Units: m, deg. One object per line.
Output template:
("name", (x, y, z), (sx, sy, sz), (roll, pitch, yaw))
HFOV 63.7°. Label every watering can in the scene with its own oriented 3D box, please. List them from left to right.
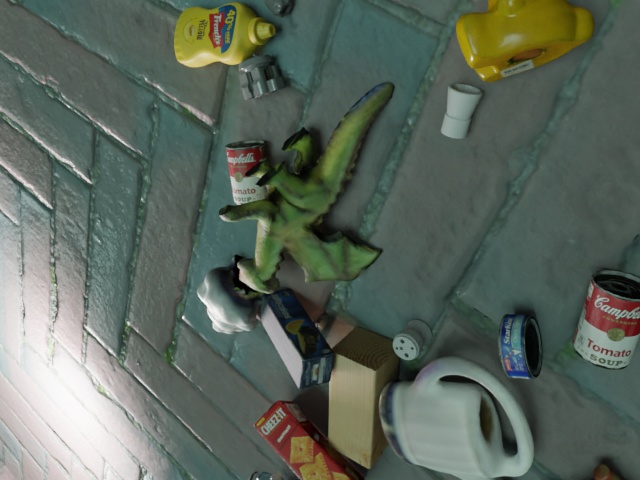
("watering can", (0.221, 0.326, 0.801), (0.223, 0.106, 0.343), (-9, 111, 36))

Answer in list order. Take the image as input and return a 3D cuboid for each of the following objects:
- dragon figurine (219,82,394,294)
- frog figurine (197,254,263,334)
("dragon figurine", (0.003, -0.042, 0.826), (0.406, 0.125, 0.240), (-31, 111, 22))
("frog figurine", (-0.183, 0.129, 1.012), (0.137, 0.125, 0.157), (38, 116, -5))
